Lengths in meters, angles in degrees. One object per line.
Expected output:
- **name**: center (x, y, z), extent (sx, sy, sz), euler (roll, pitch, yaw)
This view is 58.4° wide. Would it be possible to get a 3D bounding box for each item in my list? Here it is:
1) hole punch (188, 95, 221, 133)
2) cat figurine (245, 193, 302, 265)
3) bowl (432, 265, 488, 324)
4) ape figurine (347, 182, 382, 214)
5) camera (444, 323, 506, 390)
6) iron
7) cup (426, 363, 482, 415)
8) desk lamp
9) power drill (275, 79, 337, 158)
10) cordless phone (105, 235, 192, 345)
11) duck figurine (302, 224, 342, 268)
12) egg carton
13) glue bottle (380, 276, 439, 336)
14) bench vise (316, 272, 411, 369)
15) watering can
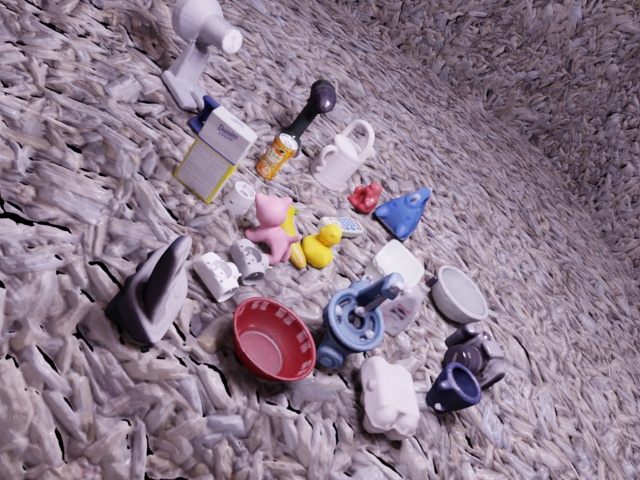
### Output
- **hole punch**: center (-0.227, -0.273, 1.304), extent (0.108, 0.091, 0.101), euler (47, 31, 7)
- **cat figurine**: center (-0.088, -0.032, 1.139), extent (0.127, 0.117, 0.067), euler (49, 31, 10)
- **bowl**: center (0.339, 0.150, 1.447), extent (0.168, 0.074, 0.167), euler (29, 33, -21)
- **ape figurine**: center (0.128, -0.117, 1.518), extent (0.076, 0.092, 0.078), euler (30, 33, -20)
- **camera**: center (0.342, 0.254, 1.295), extent (0.137, 0.100, 0.143), euler (13, 42, -40)
- **iron**: center (0.256, -0.097, 1.592), extent (0.118, 0.141, 0.259), euler (47, 31, 7)
- **cup**: center (0.249, 0.304, 1.131), extent (0.118, 0.094, 0.091), euler (8, 45, -44)
- **desk lamp**: center (-0.275, -0.441, 1.337), extent (0.118, 0.213, 0.203), euler (-5, 54, -51)
- **power drill**: center (-0.028, -0.319, 1.474), extent (0.076, 0.208, 0.229), euler (32, 32, -17)
- **cordless phone**: center (-0.216, 0.048, 0.826), extent (0.094, 0.184, 0.147), euler (35, 31, -13)
- **duck figurine**: center (0.011, 0.004, 1.238), extent (0.078, 0.086, 0.104), euler (35, 31, -12)
- **egg carton**: center (0.119, 0.283, 1.033), extent (0.107, 0.069, 0.150), euler (26, 34, -26)
- **glue bottle**: center (0.184, 0.129, 1.198), extent (0.078, 0.173, 0.037), euler (37, 31, -10)
- **bench vise**: center (0.075, 0.109, 1.051), extent (0.122, 0.219, 0.207), euler (28, 33, -23)
- **watering can**: center (0.072, -0.230, 1.493), extent (0.101, 0.193, 0.173), euler (46, 31, 5)
